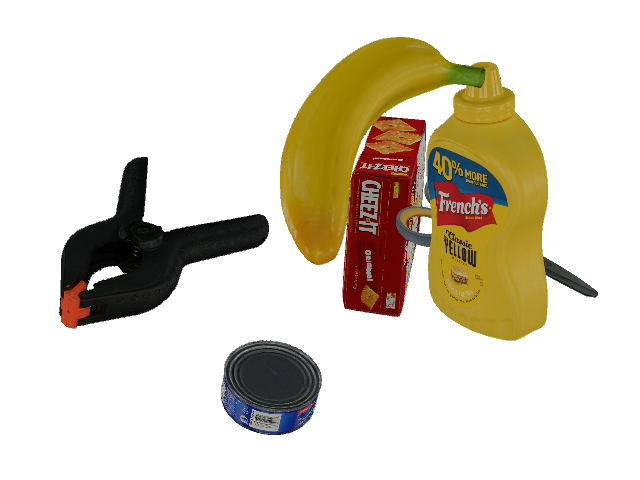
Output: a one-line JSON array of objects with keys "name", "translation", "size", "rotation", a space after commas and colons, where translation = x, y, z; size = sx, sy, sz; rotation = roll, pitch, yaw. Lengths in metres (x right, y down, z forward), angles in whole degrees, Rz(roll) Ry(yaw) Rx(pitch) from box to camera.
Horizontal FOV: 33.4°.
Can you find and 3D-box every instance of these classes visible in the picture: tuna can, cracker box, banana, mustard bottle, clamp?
[{"name": "tuna can", "translation": [-0.044, 0.128, 0.931], "size": [0.086, 0.034, 0.086], "rotation": [8, 36, -6]}, {"name": "cracker box", "translation": [0.075, -0.035, 1.222], "size": [0.072, 0.164, 0.213], "rotation": [6, 23, 8]}, {"name": "banana", "translation": [0.022, -0.062, 0.569], "size": [0.070, 0.037, 0.197], "rotation": [23, 47, 20]}, {"name": "mustard bottle", "translation": [0.115, -0.030, 0.744], "size": [0.058, 0.192, 0.096], "rotation": [-21, 32, -28]}, {"name": "clamp", "translation": [-0.129, -0.002, 0.741], "size": [0.120, 0.039, 0.171], "rotation": [27, 37, 24]}]

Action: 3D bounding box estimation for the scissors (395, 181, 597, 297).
[{"name": "scissors", "translation": [0.145, 0.007, 0.956], "size": [0.096, 0.016, 0.202], "rotation": [-24, 46, -18]}]
